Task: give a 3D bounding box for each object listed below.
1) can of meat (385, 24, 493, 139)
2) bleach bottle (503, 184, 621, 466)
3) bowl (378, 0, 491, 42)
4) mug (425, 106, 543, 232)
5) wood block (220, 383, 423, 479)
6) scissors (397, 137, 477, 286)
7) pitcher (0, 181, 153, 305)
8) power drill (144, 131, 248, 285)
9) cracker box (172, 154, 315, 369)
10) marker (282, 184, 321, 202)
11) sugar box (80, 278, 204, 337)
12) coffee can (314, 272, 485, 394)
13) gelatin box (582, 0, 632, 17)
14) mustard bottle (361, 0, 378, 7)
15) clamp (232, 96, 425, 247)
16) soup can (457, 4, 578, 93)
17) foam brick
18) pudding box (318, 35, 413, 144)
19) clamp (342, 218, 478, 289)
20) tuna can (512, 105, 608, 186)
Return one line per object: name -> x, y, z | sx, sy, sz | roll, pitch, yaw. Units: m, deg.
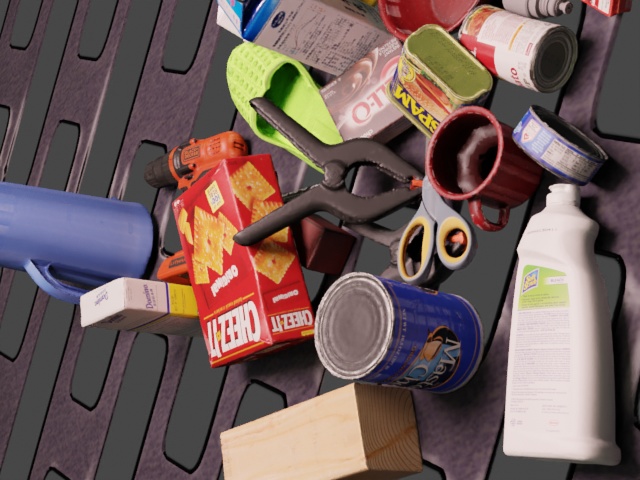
can of meat -> 0.122, -0.157, 1.085 | 0.102, 0.057, 0.084 | 46, 155, 15
bleach bottle -> 0.222, 0.072, 0.963 | 0.103, 0.068, 0.251 | -7, 72, 44
bowl -> 0.138, -0.282, 1.149 | 0.162, 0.055, 0.162 | -15, 69, 43
mug -> 0.165, -0.065, 1.043 | 0.093, 0.081, 0.117 | -19, 66, 41
wood block -> -0.002, 0.224, 1.131 | 0.207, 0.090, 0.090 | -27, 62, 38
scissors -> 0.129, -0.049, 1.089 | 0.096, 0.016, 0.201 | 5, 73, 40
pitcher -> -0.357, 0.001, 1.445 | 0.149, 0.242, 0.145 | 22, 98, 53
power drill -> -0.171, -0.039, 1.400 | 0.185, 0.057, 0.187 | -15, 69, 42
cracker box -> -0.093, 0.028, 1.230 | 0.164, 0.072, 0.214 | -29, 73, 57
marker -> -0.020, -0.053, 1.276 | 0.121, 0.020, 0.020 | -14, 70, 43
sugar box -> -0.192, 0.084, 1.302 | 0.094, 0.175, 0.048 | -22, 64, 41
coffee can -> 0.079, 0.093, 1.046 | 0.103, 0.140, 0.103 | -15, 69, 43
gelatin box -> 0.261, -0.264, 1.010 | 0.089, 0.030, 0.073 | 48, 151, 42
mustard bottle -> 0.013, -0.351, 1.294 | 0.096, 0.058, 0.192 | -39, 54, 31
clamp -> 0.008, -0.057, 1.142 | 0.210, 0.036, 0.164 | 12, 82, 4
soup can -> 0.195, -0.190, 1.056 | 0.102, 0.068, 0.068 | 30, 101, 45
foam brick -> -0.008, 0.002, 1.225 | 0.078, 0.052, 0.051 | 32, 102, 47
pudding box -> 0.065, -0.157, 1.180 | 0.114, 0.039, 0.090 | -35, 64, 22
clamp -> 0.086, 0.009, 1.136 | 0.172, 0.039, 0.120 | -24, 67, 33
tuna can -> 0.221, -0.087, 0.989 | 0.034, 0.085, 0.086 | -57, 46, 21
